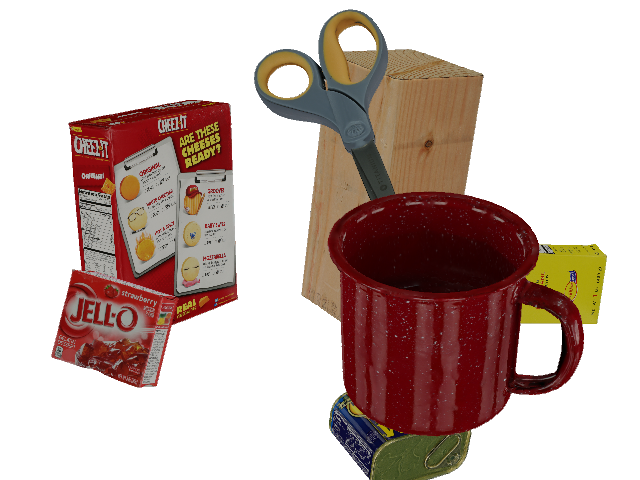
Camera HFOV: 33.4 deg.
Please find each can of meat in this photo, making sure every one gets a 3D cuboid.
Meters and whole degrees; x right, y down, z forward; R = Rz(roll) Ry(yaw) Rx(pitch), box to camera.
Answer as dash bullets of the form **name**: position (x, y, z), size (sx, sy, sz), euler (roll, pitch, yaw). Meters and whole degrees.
- **can of meat**: position (0.069, 0.170, 0.960), size (0.101, 0.057, 0.084), euler (-10, 32, -27)

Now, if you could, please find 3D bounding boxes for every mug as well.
- **mug**: position (0.061, 0.037, 0.486), size (0.117, 0.081, 0.093), euler (12, 33, 22)

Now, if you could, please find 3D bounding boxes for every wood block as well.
- **wood block**: position (0.055, -0.040, 0.853), size (0.090, 0.206, 0.090), euler (-9, 26, -36)

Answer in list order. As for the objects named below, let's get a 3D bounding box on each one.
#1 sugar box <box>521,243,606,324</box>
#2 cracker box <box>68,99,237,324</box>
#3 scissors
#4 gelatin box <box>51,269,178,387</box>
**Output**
- **sugar box**: position (0.249, 0.052, 1.285), size (0.176, 0.093, 0.048), euler (-1, 20, -7)
- **cracker box**: position (-0.164, -0.024, 1.072), size (0.072, 0.214, 0.163), euler (10, 20, 37)
- **scissors**: position (0.004, -0.063, 0.639), size (0.096, 0.201, 0.016), euler (-11, -38, 15)
- **gelatin box**: position (-0.162, 0.068, 0.837), size (0.089, 0.073, 0.030), euler (15, 1, 24)
